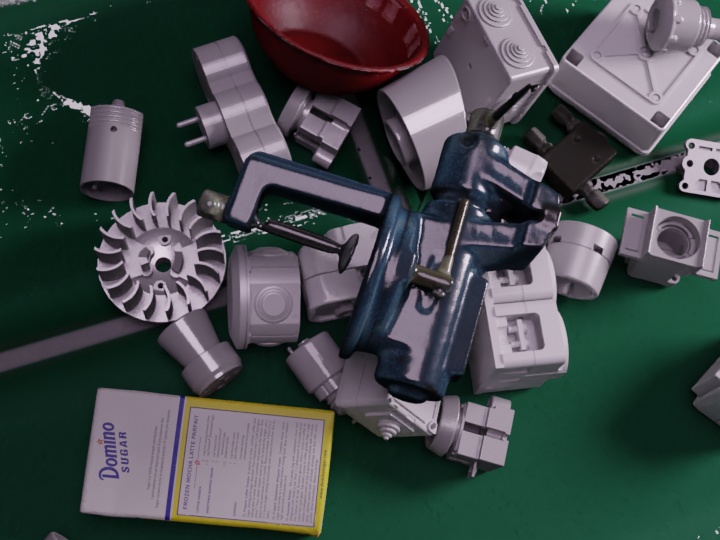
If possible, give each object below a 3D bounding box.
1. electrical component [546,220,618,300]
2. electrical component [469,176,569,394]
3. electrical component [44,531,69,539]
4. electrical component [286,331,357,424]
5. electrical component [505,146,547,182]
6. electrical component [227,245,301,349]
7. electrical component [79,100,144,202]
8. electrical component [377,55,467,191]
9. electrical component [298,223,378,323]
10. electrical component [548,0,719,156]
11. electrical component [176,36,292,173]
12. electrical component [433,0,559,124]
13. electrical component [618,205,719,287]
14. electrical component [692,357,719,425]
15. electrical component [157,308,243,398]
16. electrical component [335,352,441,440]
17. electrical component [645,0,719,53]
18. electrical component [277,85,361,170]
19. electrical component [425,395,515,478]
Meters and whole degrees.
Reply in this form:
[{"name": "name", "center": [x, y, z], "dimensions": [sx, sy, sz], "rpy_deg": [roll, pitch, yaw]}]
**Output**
[{"name": "electrical component", "center": [0.176, -0.007, 0.874], "dimensions": [0.055, 0.055, 0.047], "rpy_deg": [21, 74, 2]}, {"name": "electrical component", "center": [0.116, 0.012, 0.842], "dimensions": [0.062, 0.089, 0.150], "rpy_deg": [-5, 71, -7]}, {"name": "electrical component", "center": [-0.221, 0.217, 0.769], "dimensions": [0.040, 0.040, 0.046], "rpy_deg": [38, 78, 8]}, {"name": "electrical component", "center": [-0.024, 0.084, 0.831], "dimensions": [0.040, 0.040, 0.078], "rpy_deg": [-35, 82, -15]}, {"name": "electrical component", "center": [0.122, -0.084, 0.901], "dimensions": [0.062, 0.043, 0.043], "rpy_deg": [25, 71, 6]}, {"name": "electrical component", "center": [-0.075, 0.021, 0.829], "dimensions": [0.051, 0.080, 0.080], "rpy_deg": [-1, 71, -11]}, {"name": "electrical component", "center": [-0.202, -0.101, 0.878], "dimensions": [0.043, 0.043, 0.081], "rpy_deg": [4, 71, -4]}, {"name": "electrical component", "center": [0.056, -0.117, 0.879], "dimensions": [0.064, 0.099, 0.099], "rpy_deg": [-25, 75, -6]}, {"name": "electrical component", "center": [0.000, 0.000, 0.855], "dimensions": [0.095, 0.053, 0.059], "rpy_deg": [-11, 72, -9]}, {"name": "electrical component", "center": [0.240, -0.175, 0.935], "dimensions": [0.109, 0.056, 0.108], "rpy_deg": [38, 72, 8]}, {"name": "electrical component", "center": [-0.114, -0.122, 0.888], "dimensions": [0.074, 0.052, 0.138], "rpy_deg": [-21, 73, -12]}, {"name": "electrical component", "center": [0.111, -0.176, 0.903], "dimensions": [0.048, 0.099, 0.099], "rpy_deg": [-18, 73, -24]}, {"name": "electrical component", "center": [0.250, -0.017, 0.878], "dimensions": [0.081, 0.063, 0.042], "rpy_deg": [16, 69, 0]}, {"name": "electrical component", "center": [0.315, 0.079, 0.851], "dimensions": [0.061, 0.061, 0.096], "rpy_deg": [37, 72, 8]}, {"name": "electrical component", "center": [-0.122, 0.064, 0.827], "dimensions": [0.045, 0.045, 0.055], "rpy_deg": [-35, 78, -15]}, {"name": "electrical component", "center": [0.023, 0.083, 0.811], "dimensions": [0.061, 0.062, 0.096], "rpy_deg": [-9, 53, 38]}, {"name": "electrical component", "center": [0.273, -0.203, 0.893], "dimensions": [0.062, 0.048, 0.048], "rpy_deg": [5, 71, -10]}, {"name": "electrical component", "center": [-0.036, -0.124, 0.900], "dimensions": [0.055, 0.048, 0.066], "rpy_deg": [29, 71, -3]}, {"name": "electrical component", "center": [0.083, 0.124, 0.825], "dimensions": [0.055, 0.048, 0.066], "rpy_deg": [17, 70, -7]}]
